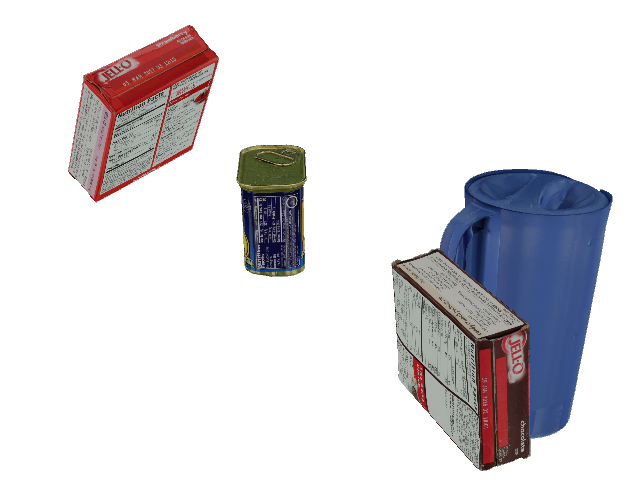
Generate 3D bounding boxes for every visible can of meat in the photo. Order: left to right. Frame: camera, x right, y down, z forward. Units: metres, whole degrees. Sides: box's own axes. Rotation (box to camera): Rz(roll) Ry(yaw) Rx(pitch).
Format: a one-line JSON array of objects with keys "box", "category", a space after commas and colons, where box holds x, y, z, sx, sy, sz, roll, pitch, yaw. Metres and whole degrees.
[{"box": [-0.041, -0.026, 0.914, 0.057, 0.084, 0.102, -2, 24, -1], "category": "can of meat"}]

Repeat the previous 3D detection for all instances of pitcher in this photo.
[{"box": [0.186, 0.062, 1.010, 0.149, 0.243, 0.145, 5, 21, 9], "category": "pitcher"}]

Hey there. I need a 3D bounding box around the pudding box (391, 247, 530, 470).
[{"box": [0.083, 0.068, 0.638, 0.039, 0.090, 0.114, -14, 27, -19], "category": "pudding box"}]

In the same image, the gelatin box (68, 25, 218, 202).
[{"box": [-0.100, -0.070, 0.592, 0.073, 0.030, 0.089, -34, -16, -32], "category": "gelatin box"}]
